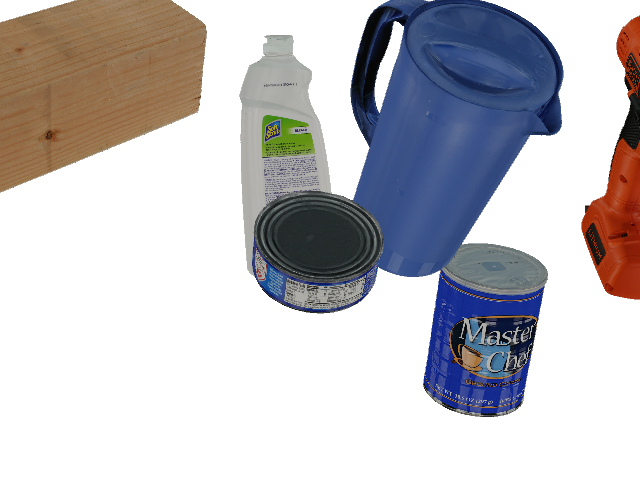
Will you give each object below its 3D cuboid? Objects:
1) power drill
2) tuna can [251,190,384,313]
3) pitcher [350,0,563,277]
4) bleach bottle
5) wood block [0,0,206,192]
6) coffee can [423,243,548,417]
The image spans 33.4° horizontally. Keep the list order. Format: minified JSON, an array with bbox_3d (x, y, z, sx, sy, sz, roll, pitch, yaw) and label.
[{"bbox_3d":[0.247,-0.050,0.785,0.057,0.188,0.184,4,36,-1],"label":"power drill"},{"bbox_3d":[-0.003,0.007,0.706,0.086,0.034,0.086,4,43,-4],"label":"tuna can"},{"bbox_3d":[0.096,-0.086,0.931,0.145,0.149,0.243,6,-40,-12],"label":"pitcher"},{"bbox_3d":[-0.033,-0.087,1.116,0.102,0.251,0.068,-7,16,-21],"label":"bleach bottle"},{"bbox_3d":[-0.199,-0.127,0.855,0.090,0.091,0.205,37,46,27],"label":"wood block"},{"bbox_3d":[0.160,0.087,1.050,0.103,0.140,0.103,5,24,-2],"label":"coffee can"}]
